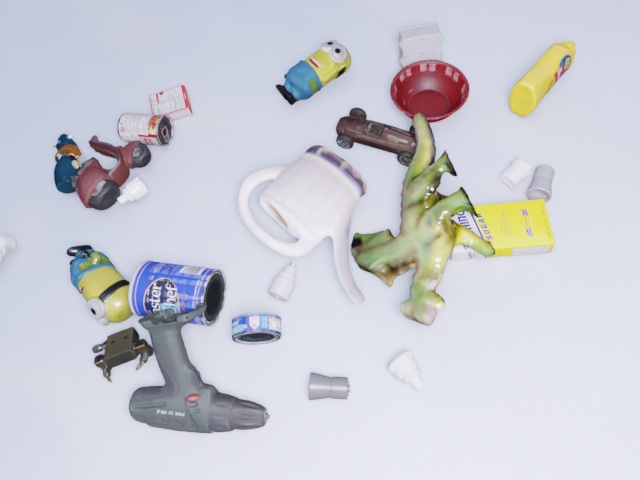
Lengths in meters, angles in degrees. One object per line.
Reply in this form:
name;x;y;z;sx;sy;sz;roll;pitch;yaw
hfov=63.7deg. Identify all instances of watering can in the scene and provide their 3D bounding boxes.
watering can;0.003;-0.048;0.958;0.351;0.102;0.226;37;73;26

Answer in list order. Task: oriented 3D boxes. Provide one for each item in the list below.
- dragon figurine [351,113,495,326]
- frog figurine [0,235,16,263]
dragon figurine;0.153;-0.034;0.913;0.241;0.120;0.420;-30;48;18
frog figurine;-0.709;0.037;1.046;0.138;0.120;0.161;26;33;29
